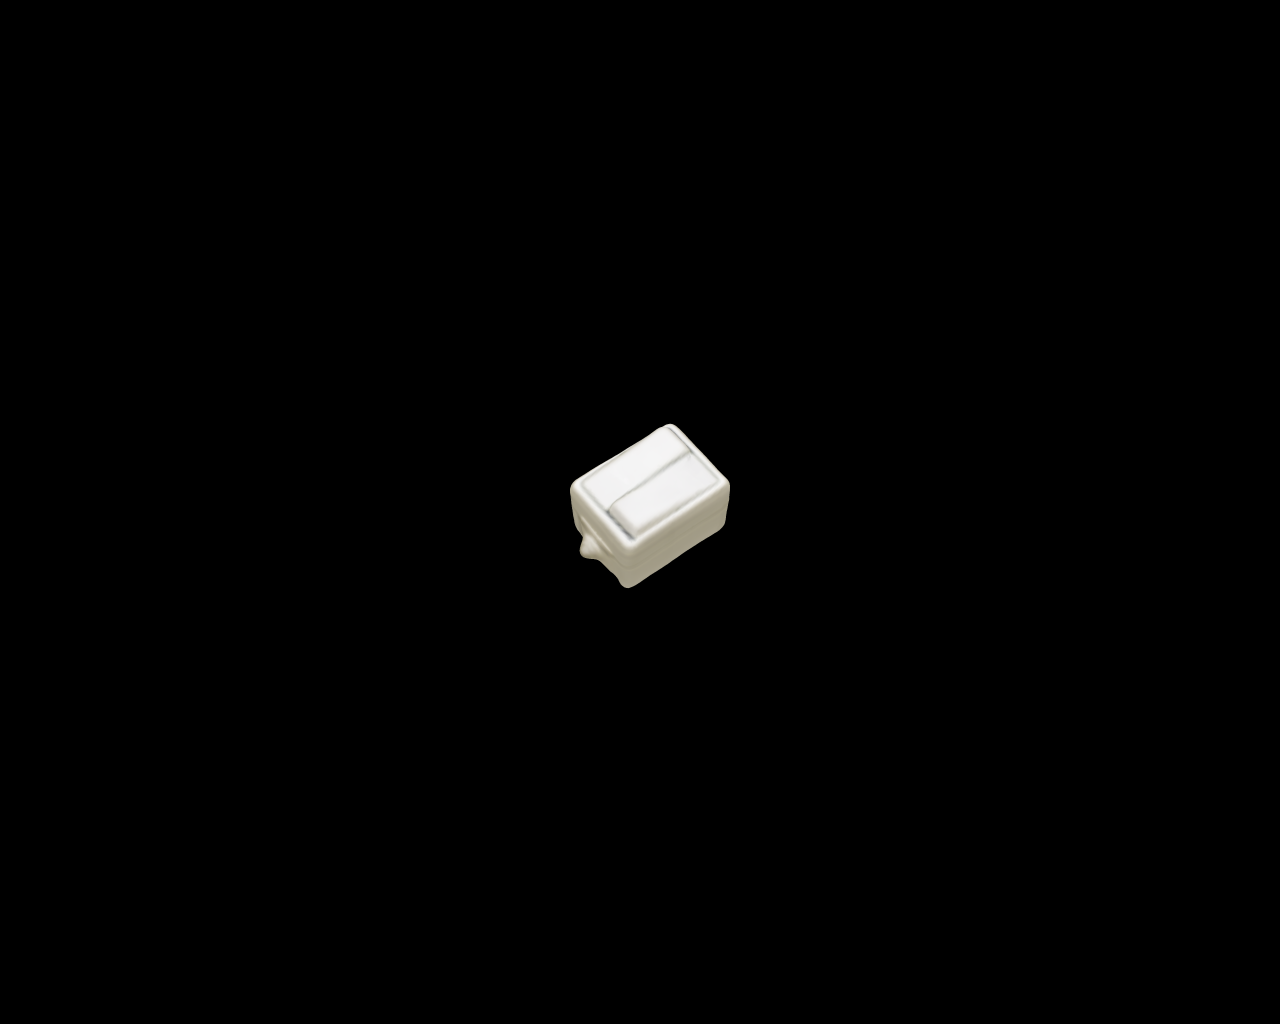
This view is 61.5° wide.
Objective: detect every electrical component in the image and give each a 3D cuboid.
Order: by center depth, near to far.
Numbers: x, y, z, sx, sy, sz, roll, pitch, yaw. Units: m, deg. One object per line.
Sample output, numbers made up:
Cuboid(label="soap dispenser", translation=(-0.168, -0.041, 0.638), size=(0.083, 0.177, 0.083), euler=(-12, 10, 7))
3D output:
Cuboid(label="electrical component", translation=(0.001, -0.003, 0.650), size=(0.096, 0.062, 0.061), euler=(-32, -26, -18))
